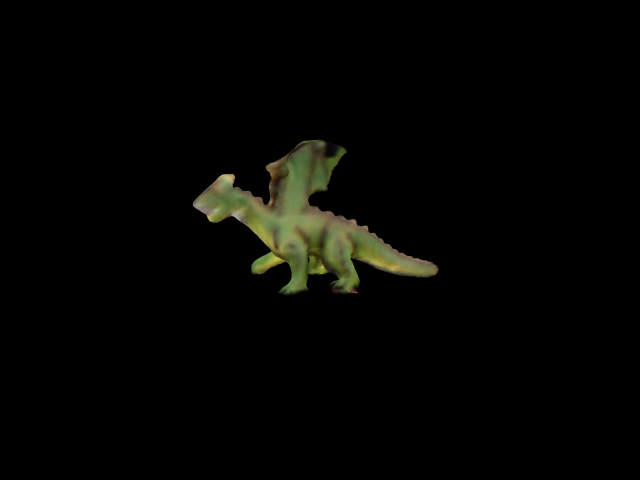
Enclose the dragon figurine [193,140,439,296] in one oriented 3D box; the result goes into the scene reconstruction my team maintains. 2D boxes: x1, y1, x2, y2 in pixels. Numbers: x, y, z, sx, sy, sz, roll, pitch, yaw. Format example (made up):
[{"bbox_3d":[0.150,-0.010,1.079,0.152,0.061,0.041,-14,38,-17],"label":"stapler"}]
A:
[{"bbox_3d":[0.003,-0.043,0.850,0.411,0.240,0.123,-3,12,-12],"label":"dragon figurine"}]
